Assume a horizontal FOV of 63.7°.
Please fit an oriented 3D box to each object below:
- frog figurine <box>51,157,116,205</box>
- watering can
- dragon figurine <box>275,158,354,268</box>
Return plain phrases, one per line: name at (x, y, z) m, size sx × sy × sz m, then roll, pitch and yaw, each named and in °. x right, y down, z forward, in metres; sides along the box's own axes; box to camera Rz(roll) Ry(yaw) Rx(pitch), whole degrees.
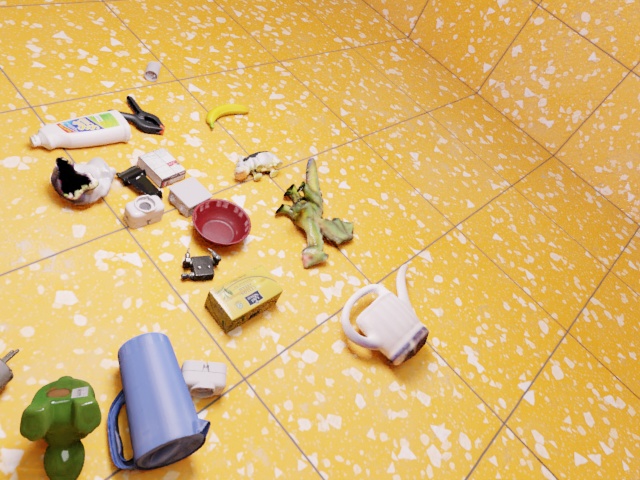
frog figurine at (-0.610, -0.157, 1.340) m, size 0.137 × 0.122 × 0.161 m, roll 16°, pitch 9°, yaw -3°
watering can at (0.207, 0.200, 1.405) m, size 0.226 × 0.102 × 0.352 m, roll 45°, pitch 46°, yaw 15°
dragon figurine at (0.005, -0.080, 1.589) m, size 0.241 × 0.120 × 0.420 m, roll 39°, pitch 43°, yaw -15°
